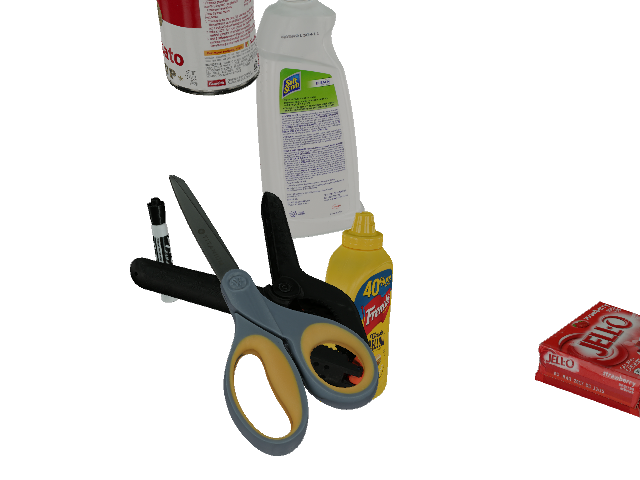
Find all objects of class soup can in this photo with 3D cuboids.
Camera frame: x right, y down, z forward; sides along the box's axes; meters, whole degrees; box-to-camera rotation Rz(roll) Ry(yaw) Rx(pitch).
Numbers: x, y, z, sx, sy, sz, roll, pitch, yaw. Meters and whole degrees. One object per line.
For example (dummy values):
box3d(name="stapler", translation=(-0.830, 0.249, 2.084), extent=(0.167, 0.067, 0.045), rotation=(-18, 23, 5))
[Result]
box3d(name="soup can", translation=(-0.076, -0.158, 0.720), extent=(0.068, 0.102, 0.068), rotation=(-1, 37, 1))

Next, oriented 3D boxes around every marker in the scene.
box3d(name="marker", translation=(-0.173, 0.010, 1.173), extent=(0.020, 0.121, 0.020), rotation=(-5, 22, 2))

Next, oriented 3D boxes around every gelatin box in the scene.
box3d(name="gelatin box", translation=(0.193, 0.075, 0.693), extent=(0.073, 0.030, 0.089), rotation=(19, 27, 36))

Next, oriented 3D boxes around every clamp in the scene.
box3d(name="clamp", translation=(-0.044, 0.051, 0.879), extent=(0.164, 0.036, 0.210), rotation=(-24, 56, -33))

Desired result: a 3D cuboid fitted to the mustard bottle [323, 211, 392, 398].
box3d(name="mustard bottle", translation=(0.038, 0.065, 1.077), extent=(0.058, 0.192, 0.096), rotation=(11, 16, 32))

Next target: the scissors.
box3d(name="scissors", translation=(-0.028, 0.031, 0.626), extent=(0.096, 0.202, 0.016), rotation=(-7, -37, -11))

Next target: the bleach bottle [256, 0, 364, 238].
box3d(name="bleach bottle", translation=(-0.010, -0.128, 1.015), extent=(0.102, 0.251, 0.068), rotation=(-11, 31, -17))
